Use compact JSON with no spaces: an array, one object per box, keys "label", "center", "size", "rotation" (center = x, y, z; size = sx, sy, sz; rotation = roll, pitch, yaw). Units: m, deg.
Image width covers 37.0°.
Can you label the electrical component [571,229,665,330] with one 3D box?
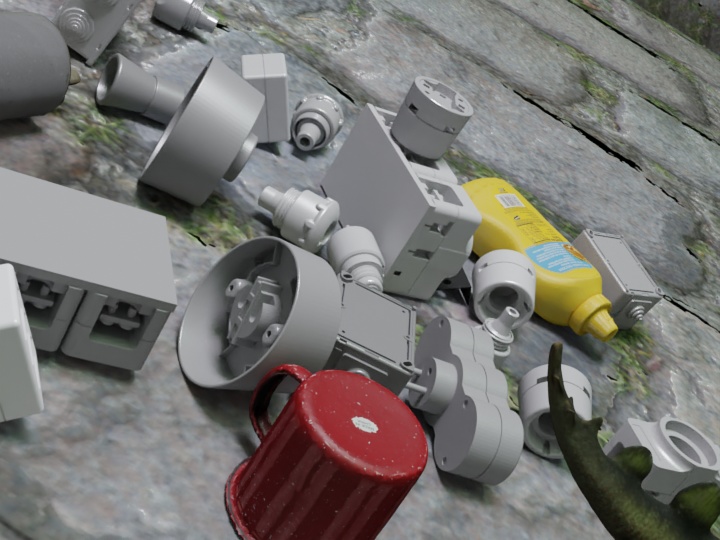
[{"label":"electrical component","center":[0.237,0.017,1.028],"size":[0.062,0.061,0.096],"rotation":[6,45,-40]}]

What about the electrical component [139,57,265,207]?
[{"label":"electrical component","center":[-0.112,-0.098,0.809],"size":[0.060,0.108,0.108],"rotation":[31,27,-15]}]

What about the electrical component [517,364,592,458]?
[{"label":"electrical component","center":[0.144,0.105,0.791],"size":[0.055,0.055,0.047],"rotation":[27,32,-9]}]

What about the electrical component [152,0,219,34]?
[{"label":"electrical component","center":[-0.172,-0.258,1.071],"size":[0.062,0.043,0.043],"rotation":[26,28,-12]}]

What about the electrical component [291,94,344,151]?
[{"label":"electrical component","center":[-0.044,-0.132,0.997],"size":[0.048,0.048,0.062],"rotation":[29,34,-6]}]

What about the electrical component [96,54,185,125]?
[{"label":"electrical component","center":[-0.178,-0.145,0.885],"size":[0.065,0.044,0.044],"rotation":[20,30,-32]}]

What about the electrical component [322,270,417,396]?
[{"label":"electrical component","center":[-0.004,0.058,0.709],"size":[0.062,0.061,0.096],"rotation":[27,28,-10]}]

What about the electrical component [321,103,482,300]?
[{"label":"electrical component","center":[0.034,-0.057,0.904],"size":[0.062,0.089,0.150],"rotation":[13,33,-33]}]

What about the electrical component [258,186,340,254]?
[{"label":"electrical component","center":[-0.050,-0.044,0.848],"size":[0.062,0.048,0.048],"rotation":[30,27,11]}]

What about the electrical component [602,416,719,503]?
[{"label":"electrical component","center":[0.231,0.148,0.806],"size":[0.089,0.055,0.050],"rotation":[16,31,-28]}]

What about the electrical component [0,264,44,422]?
[{"label":"electrical component","center":[-0.204,0.042,0.536],"size":[0.077,0.065,0.047],"rotation":[-12,43,-14]}]

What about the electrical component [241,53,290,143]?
[{"label":"electrical component","center":[-0.103,-0.151,0.953],"size":[0.077,0.065,0.047],"rotation":[-4,36,-5]}]

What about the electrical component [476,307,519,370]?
[{"label":"electrical component","center":[0.100,0.054,0.820],"size":[0.035,0.061,0.035],"rotation":[24,28,-14]}]

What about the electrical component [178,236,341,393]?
[{"label":"electrical component","center":[-0.060,0.029,0.665],"size":[0.064,0.099,0.099],"rotation":[17,30,-38]}]

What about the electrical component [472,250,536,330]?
[{"label":"electrical component","center":[0.122,0.018,0.910],"size":[0.055,0.055,0.047],"rotation":[27,31,-10]}]

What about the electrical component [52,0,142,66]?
[{"label":"electrical component","center":[-0.221,-0.237,0.930],"size":[0.048,0.100,0.099],"rotation":[36,25,-21]}]

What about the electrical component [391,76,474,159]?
[{"label":"electrical component","center":[0.058,-0.124,0.884],"size":[0.055,0.047,0.055],"rotation":[24,28,-14]}]

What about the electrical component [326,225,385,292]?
[{"label":"electrical component","center":[0.000,0.000,0.829],"size":[0.040,0.040,0.078],"rotation":[16,32,-28]}]

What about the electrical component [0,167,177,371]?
[{"label":"electrical component","center":[-0.190,-0.003,0.617],"size":[0.150,0.061,0.089],"rotation":[17,31,-27]}]

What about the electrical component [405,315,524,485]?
[{"label":"electrical component","center":[0.058,0.082,0.740],"size":[0.074,0.052,0.138],"rotation":[21,29,-21]}]
